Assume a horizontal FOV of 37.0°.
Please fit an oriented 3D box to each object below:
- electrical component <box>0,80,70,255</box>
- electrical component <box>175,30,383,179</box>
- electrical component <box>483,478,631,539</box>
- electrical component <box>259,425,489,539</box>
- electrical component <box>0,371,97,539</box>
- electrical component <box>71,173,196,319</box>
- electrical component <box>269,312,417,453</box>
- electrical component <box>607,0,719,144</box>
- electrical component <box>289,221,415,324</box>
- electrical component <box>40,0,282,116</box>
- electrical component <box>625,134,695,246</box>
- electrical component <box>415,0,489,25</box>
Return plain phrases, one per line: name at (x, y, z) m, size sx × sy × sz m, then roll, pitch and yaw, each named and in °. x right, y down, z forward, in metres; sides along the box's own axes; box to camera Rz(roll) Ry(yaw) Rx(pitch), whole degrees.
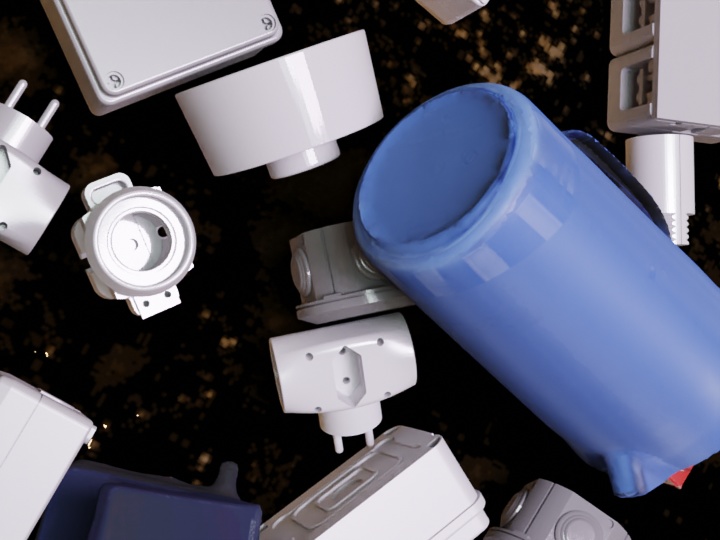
electrical component at (-0.187, -0.061, 0.560) m, size 0.077 × 0.043 × 0.079 m, roll 32°, pitch 77°, yaw -17°
electrical component at (-0.039, -0.084, 0.586) m, size 0.108 × 0.108 × 0.060 m, roll -23°, pitch 102°, yaw -20°
electrical component at (0.119, 0.167, 0.650) m, size 0.080 × 0.080 × 0.051 m, roll 41°, pitch 70°, yaw -15°
electrical component at (0.007, 0.145, 0.607) m, size 0.113 × 0.078 × 0.057 m, roll -34°, pitch 100°, yaw -18°
electrical component at (-0.187, 0.103, 0.544) m, size 0.061 × 0.062 × 0.096 m, roll 32°, pitch 77°, yaw -17°
electrical component at (-0.120, -0.014, 0.576) m, size 0.058 × 0.057 × 0.078 m, roll -24°, pitch 97°, yaw -20°
electrical component at (-0.008, 0.069, 0.621) m, size 0.077 × 0.043 × 0.079 m, roll -11°, pitch 111°, yaw -9°
electrical component at (0.215, -0.164, 0.706) m, size 0.089 × 0.062 × 0.150 m, roll 4°, pitch 87°, yaw -21°
electrical component at (0.000, 0.000, 0.610) m, size 0.080 × 0.080 × 0.051 m, roll -10°, pitch 87°, yaw -21°
electrical component at (-0.115, -0.154, 0.583) m, size 0.109 × 0.056 × 0.108 m, roll -26°, pitch 97°, yaw -20°
electrical component at (0.197, -0.045, 0.705) m, size 0.043 × 0.043 × 0.081 m, roll 0°, pitch 88°, yaw -21°
electrical component at (0.063, -0.206, 0.650) m, size 0.062 × 0.061 × 0.096 m, roll 37°, pitch 76°, yaw -16°
